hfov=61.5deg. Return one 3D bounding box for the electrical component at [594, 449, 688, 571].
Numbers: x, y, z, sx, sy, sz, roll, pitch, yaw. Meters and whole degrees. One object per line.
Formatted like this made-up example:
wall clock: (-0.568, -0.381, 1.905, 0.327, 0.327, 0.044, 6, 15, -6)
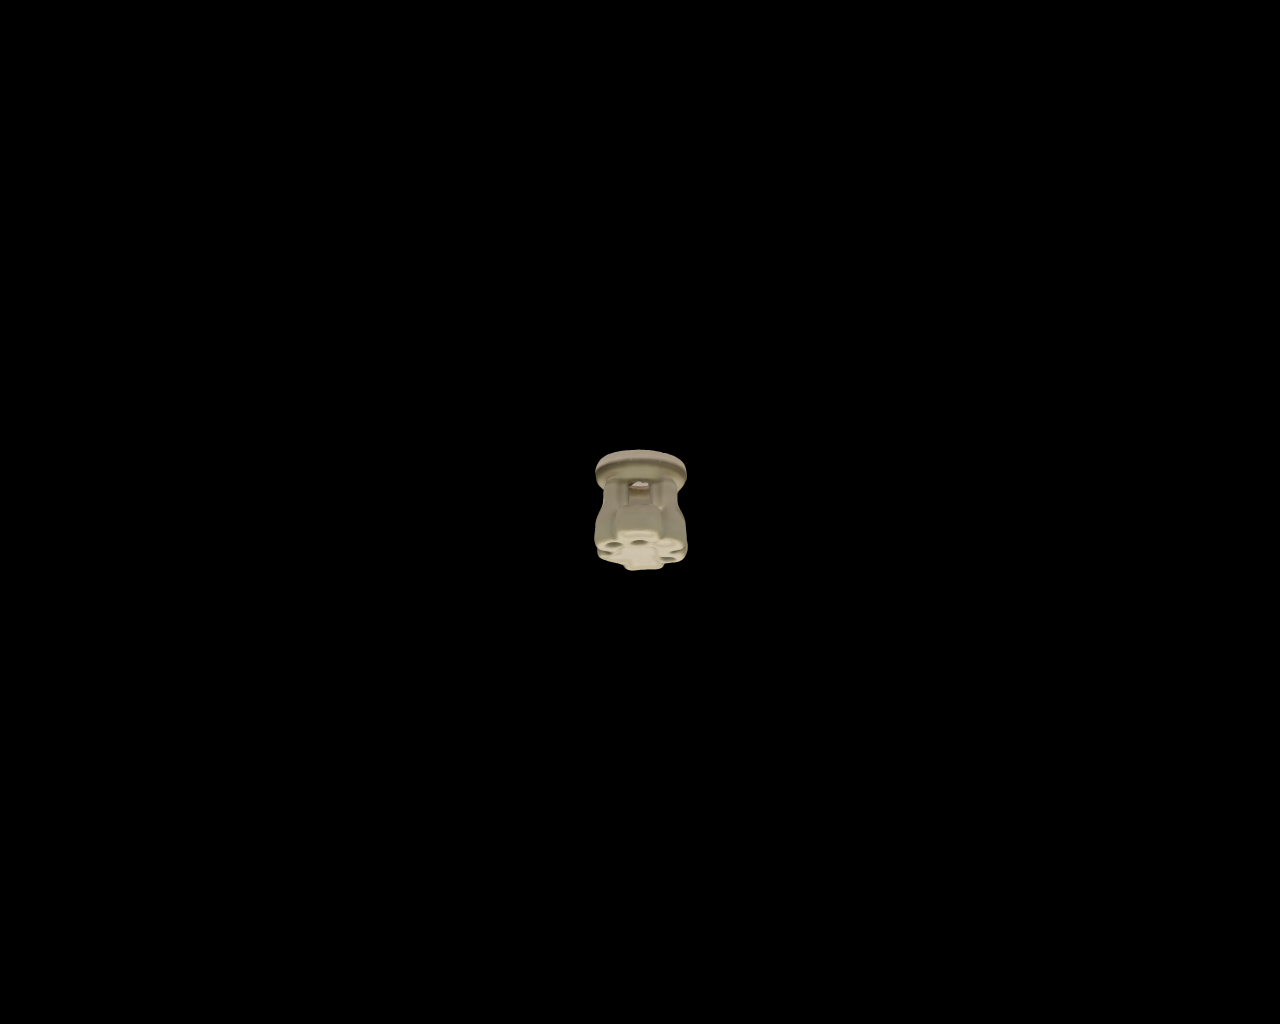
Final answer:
electrical component: (0.001, -0.003, 0.650, 0.058, 0.057, 0.078, -1, -19, 3)
